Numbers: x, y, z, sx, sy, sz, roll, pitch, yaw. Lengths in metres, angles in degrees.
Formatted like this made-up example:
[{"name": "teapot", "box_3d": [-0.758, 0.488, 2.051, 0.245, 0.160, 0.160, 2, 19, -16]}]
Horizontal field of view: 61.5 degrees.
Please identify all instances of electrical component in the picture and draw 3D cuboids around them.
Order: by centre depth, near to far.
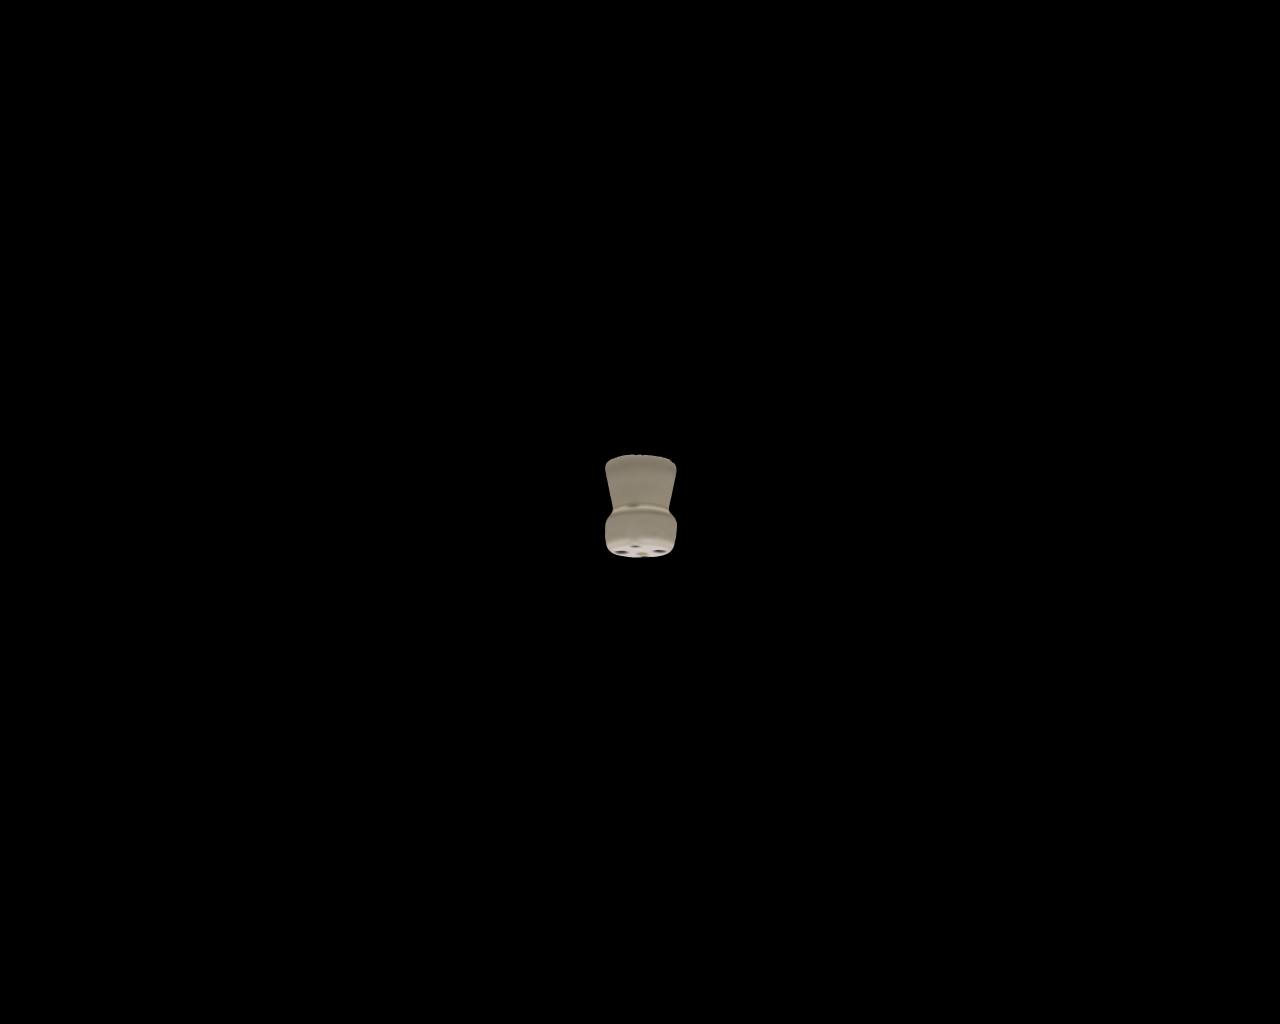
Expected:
[{"name": "electrical component", "box_3d": [0.001, -0.003, 0.650, 0.045, 0.055, 0.045, 0, -15, 0]}]
